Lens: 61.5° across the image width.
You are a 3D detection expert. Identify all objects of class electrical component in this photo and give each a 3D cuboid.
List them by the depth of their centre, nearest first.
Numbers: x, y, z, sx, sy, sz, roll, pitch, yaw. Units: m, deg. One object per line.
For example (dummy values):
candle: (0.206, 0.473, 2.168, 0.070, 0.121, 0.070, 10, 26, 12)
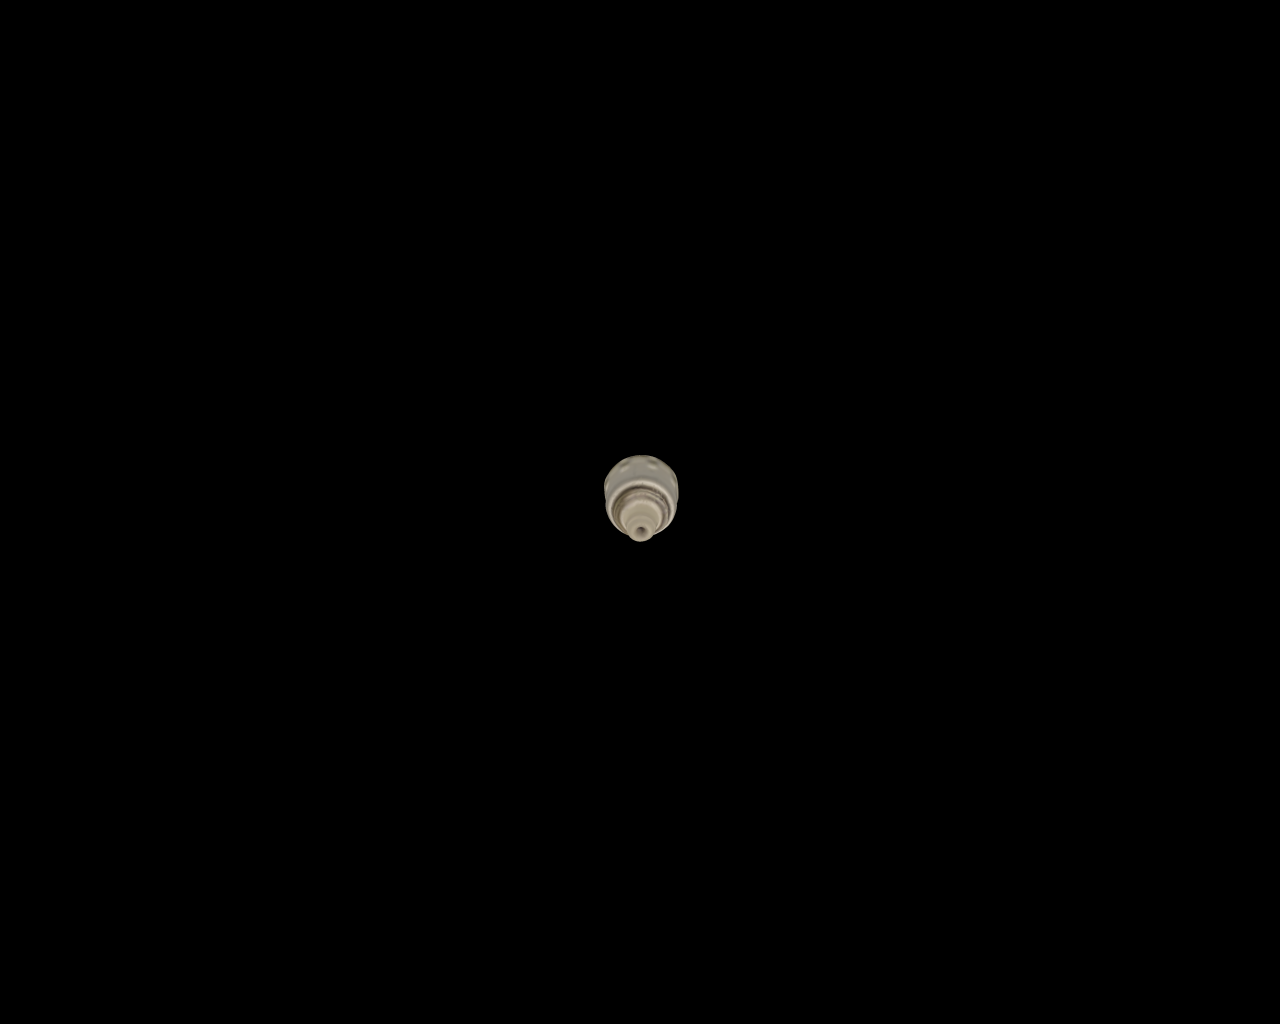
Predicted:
electrical component: (0.001, -0.003, 0.650, 0.048, 0.048, 0.062, 0, 30, 0)
